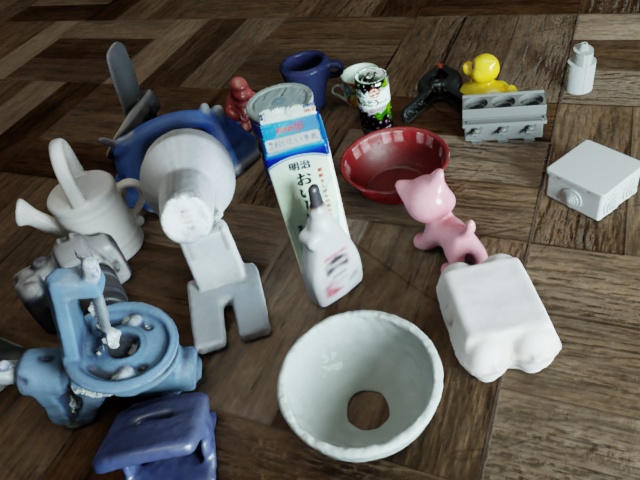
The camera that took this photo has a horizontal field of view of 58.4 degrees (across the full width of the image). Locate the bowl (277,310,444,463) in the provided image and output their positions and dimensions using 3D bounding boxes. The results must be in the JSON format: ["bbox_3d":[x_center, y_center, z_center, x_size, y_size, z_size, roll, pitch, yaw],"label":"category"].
[{"bbox_3d":[0.044,0.158,0.588,0.167,0.075,0.167,-8,43,7],"label":"bowl"}]

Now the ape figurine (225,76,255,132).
[{"bbox_3d":[-0.144,-0.257,1.058,0.078,0.092,0.076,-22,43,-7],"label":"ape figurine"}]

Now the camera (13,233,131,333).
[{"bbox_3d":[-0.324,0.064,0.765,0.143,0.101,0.136,-30,45,-16],"label":"camera"}]

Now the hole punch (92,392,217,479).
[{"bbox_3d":[-0.166,0.202,0.587,0.108,0.091,0.101,-13,43,1],"label":"hole punch"}]

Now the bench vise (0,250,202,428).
[{"bbox_3d":[-0.252,0.117,0.604,0.207,0.220,0.121,-24,44,-10],"label":"bench vise"}]

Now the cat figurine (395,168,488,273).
[{"bbox_3d":[0.153,-0.032,0.726,0.067,0.118,0.127,-29,45,-15],"label":"cat figurine"}]

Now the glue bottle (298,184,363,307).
[{"bbox_3d":[0.006,0.002,0.688,0.078,0.173,0.037,-37,47,-22],"label":"glue bottle"}]

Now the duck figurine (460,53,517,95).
[{"bbox_3d":[0.282,-0.268,0.961,0.078,0.086,0.104,-40,49,-25],"label":"duck figurine"}]

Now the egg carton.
[{"bbox_3d":[0.190,0.082,0.632,0.107,0.069,0.150,-13,43,2],"label":"egg carton"}]

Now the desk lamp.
[{"bbox_3d":[-0.142,-0.008,0.709,0.118,0.214,0.203,-18,43,-4],"label":"desk lamp"}]

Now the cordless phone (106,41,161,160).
[{"bbox_3d":[-0.358,-0.249,1.039,0.094,0.185,0.147,-5,44,10],"label":"cordless phone"}]

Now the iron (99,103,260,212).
[{"bbox_3d":[-0.221,-0.153,0.935,0.258,0.142,0.118,-28,45,-14],"label":"iron"}]

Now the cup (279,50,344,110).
[{"bbox_3d":[-0.008,-0.288,1.052,0.117,0.095,0.092,2,45,17],"label":"cup"}]

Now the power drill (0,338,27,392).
[{"bbox_3d":[-0.449,0.095,0.687,0.228,0.209,0.076,12,49,26],"label":"power drill"}]

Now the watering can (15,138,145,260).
[{"bbox_3d":[-0.345,-0.054,0.826,0.173,0.194,0.100,-35,47,-21],"label":"watering can"}]
